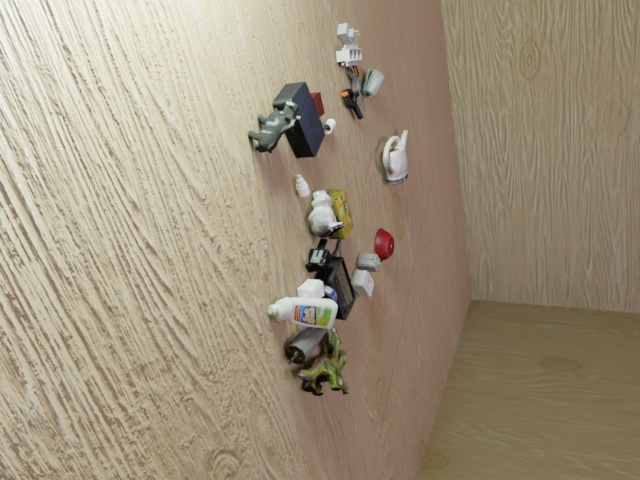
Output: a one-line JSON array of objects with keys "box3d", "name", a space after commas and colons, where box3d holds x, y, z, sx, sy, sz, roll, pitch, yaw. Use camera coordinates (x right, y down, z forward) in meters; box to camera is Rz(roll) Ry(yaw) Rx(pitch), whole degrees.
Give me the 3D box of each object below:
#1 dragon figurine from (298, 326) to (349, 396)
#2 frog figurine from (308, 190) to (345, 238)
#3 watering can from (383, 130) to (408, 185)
[{"box3d": [0.019, 0.420, 1.843, 0.403, 0.122, 0.248, 54, 33, -55], "name": "dragon figurine"}, {"box3d": [0.006, -0.091, 1.813, 0.139, 0.120, 0.160, -24, 77, -51], "name": "frog figurine"}, {"box3d": [0.379, -0.400, 2.491, 0.354, 0.104, 0.221, -43, 129, -53], "name": "watering can"}]
